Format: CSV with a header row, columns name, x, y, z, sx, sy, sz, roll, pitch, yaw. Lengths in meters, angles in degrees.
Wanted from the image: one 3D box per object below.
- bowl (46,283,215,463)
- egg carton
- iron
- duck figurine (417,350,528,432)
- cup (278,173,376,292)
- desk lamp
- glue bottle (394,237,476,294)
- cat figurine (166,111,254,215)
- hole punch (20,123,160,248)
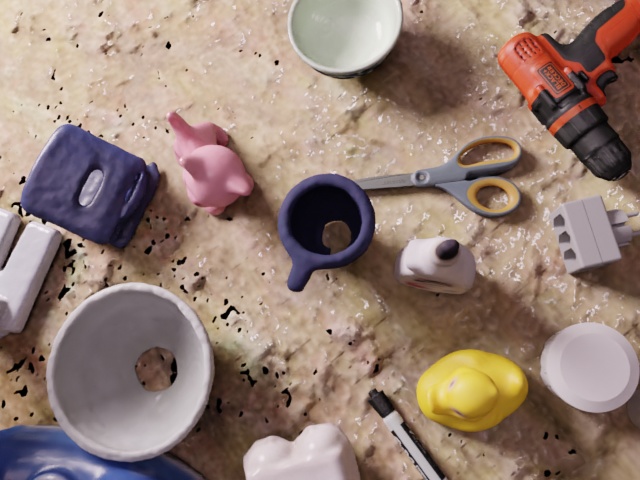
name,x,y,z,sx,sy,sz,roll,pitch,yaw
bowl,-0.178,0.129,0.575,0.167,0.075,0.167,-1,79,6
egg carton,-0.009,0.254,0.535,0.107,0.069,0.150,-16,78,3
iron,-0.241,0.240,0.527,0.258,0.141,0.119,-1,79,7
duck figurine,0.143,0.141,0.530,0.104,0.086,0.077,-11,78,5
cup,0.005,0.002,0.569,0.091,0.095,0.118,24,83,11
desk lamp,-0.384,0.049,0.544,0.117,0.213,0.203,19,82,10
glue bottle,0.106,0.020,0.513,0.078,0.173,0.037,6,80,8
cat figurine,-0.117,-0.078,0.586,0.067,0.118,0.127,-34,77,-1
hole punch,-0.240,-0.057,0.610,0.101,0.091,0.109,22,82,10
